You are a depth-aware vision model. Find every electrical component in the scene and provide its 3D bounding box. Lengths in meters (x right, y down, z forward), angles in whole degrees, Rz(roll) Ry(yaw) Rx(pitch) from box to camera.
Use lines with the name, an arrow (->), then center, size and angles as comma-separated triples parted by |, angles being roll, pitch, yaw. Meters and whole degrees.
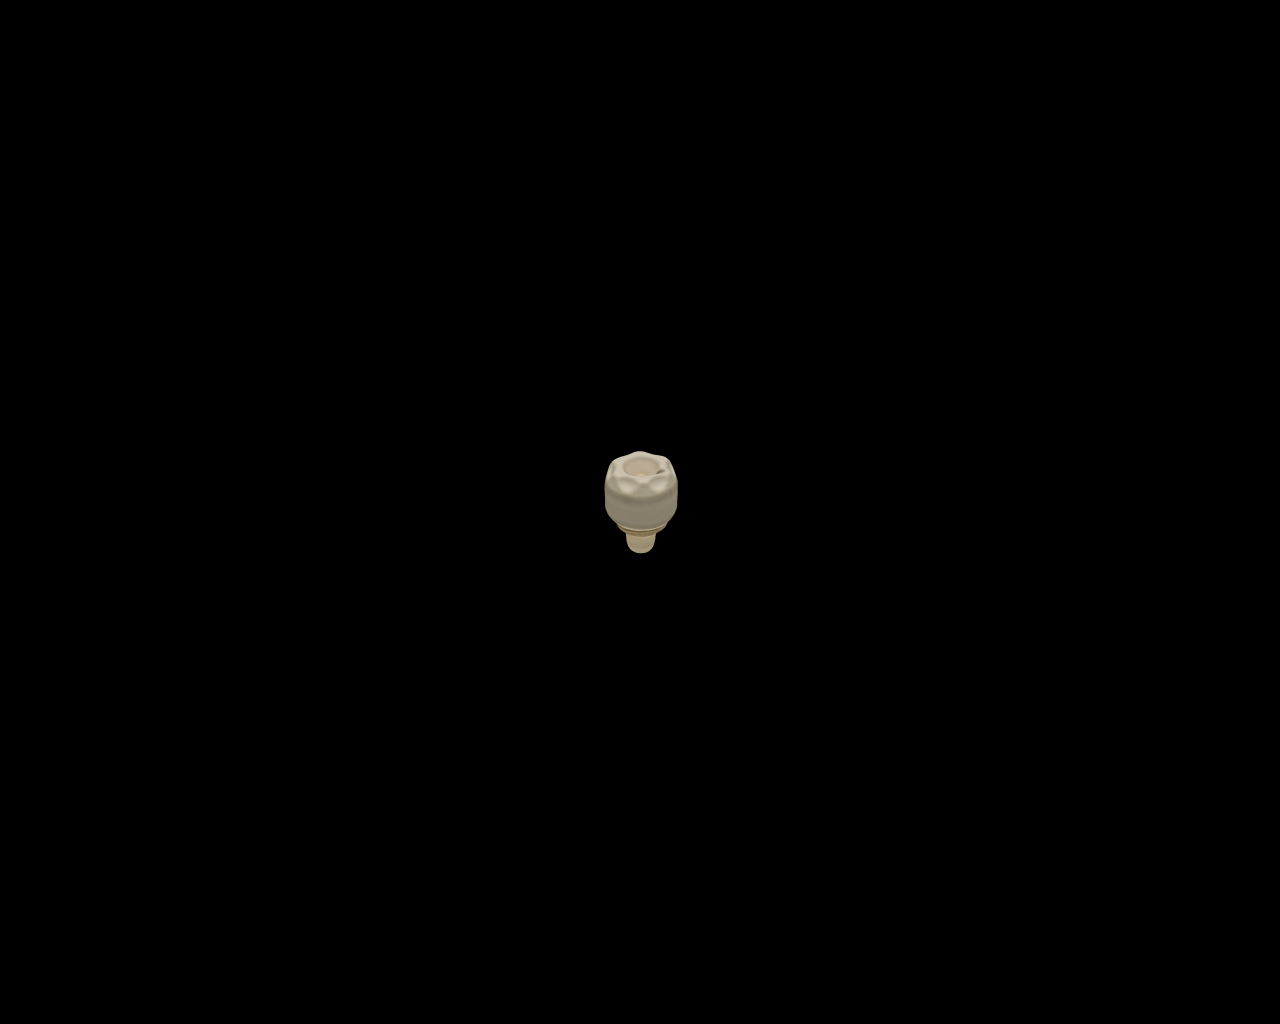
electrical component -> 0.001, -0.003, 0.650 | 0.043, 0.062, 0.043 | 0, 33, 0
